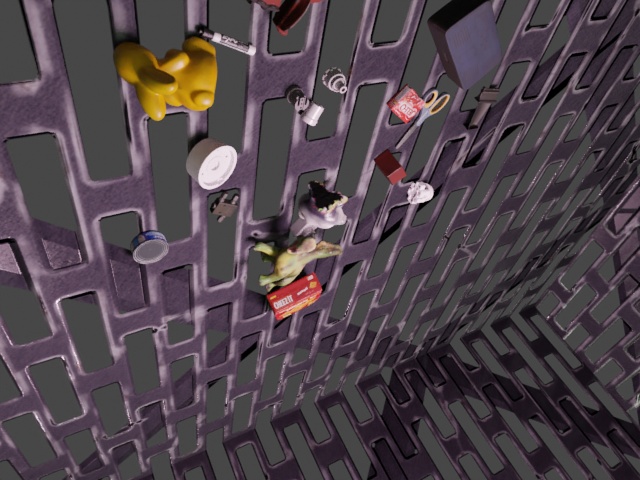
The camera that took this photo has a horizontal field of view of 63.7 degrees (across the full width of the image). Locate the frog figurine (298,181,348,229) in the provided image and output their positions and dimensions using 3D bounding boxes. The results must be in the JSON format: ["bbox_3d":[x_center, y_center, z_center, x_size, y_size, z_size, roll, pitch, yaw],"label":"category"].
[{"bbox_3d":[0.004,-0.072,1.432,0.137,0.125,0.156,8,148,-2],"label":"frog figurine"}]

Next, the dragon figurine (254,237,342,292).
[{"bbox_3d":[-0.052,0.066,1.494,0.242,0.124,0.405,-11,165,7],"label":"dragon figurine"}]
